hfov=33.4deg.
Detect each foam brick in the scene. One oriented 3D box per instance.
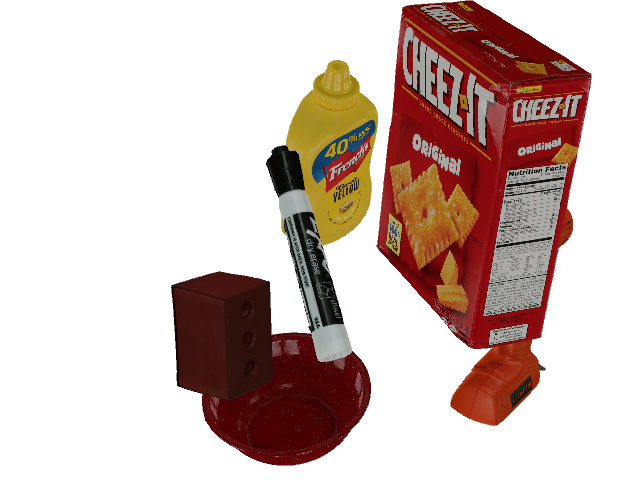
[{"bbox_3d":[-0.070,0.067,0.768,0.051,0.078,0.052,8,17,36],"label":"foam brick"}]

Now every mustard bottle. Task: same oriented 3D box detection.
[{"bbox_3d":[0.010,-0.084,0.983,0.096,0.192,0.058,-30,55,-28],"label":"mustard bottle"}]

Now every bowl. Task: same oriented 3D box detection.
[{"bbox_3d":[-0.030,0.162,1.023,0.162,0.055,0.162,-4,37,3],"label":"bowl"}]

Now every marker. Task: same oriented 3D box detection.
[{"bbox_3d":[-0.007,0.005,0.574,0.020,0.121,0.020,-14,-17,-4],"label":"marker"}]

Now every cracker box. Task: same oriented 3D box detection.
[{"bbox_3d":[0.111,-0.051,0.800,0.072,0.214,0.164,-9,32,-21],"label":"cracker box"}]

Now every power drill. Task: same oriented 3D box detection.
[{"bbox_3d":[0.164,0.070,0.961,0.057,0.188,0.184,23,33,30],"label":"power drill"}]
